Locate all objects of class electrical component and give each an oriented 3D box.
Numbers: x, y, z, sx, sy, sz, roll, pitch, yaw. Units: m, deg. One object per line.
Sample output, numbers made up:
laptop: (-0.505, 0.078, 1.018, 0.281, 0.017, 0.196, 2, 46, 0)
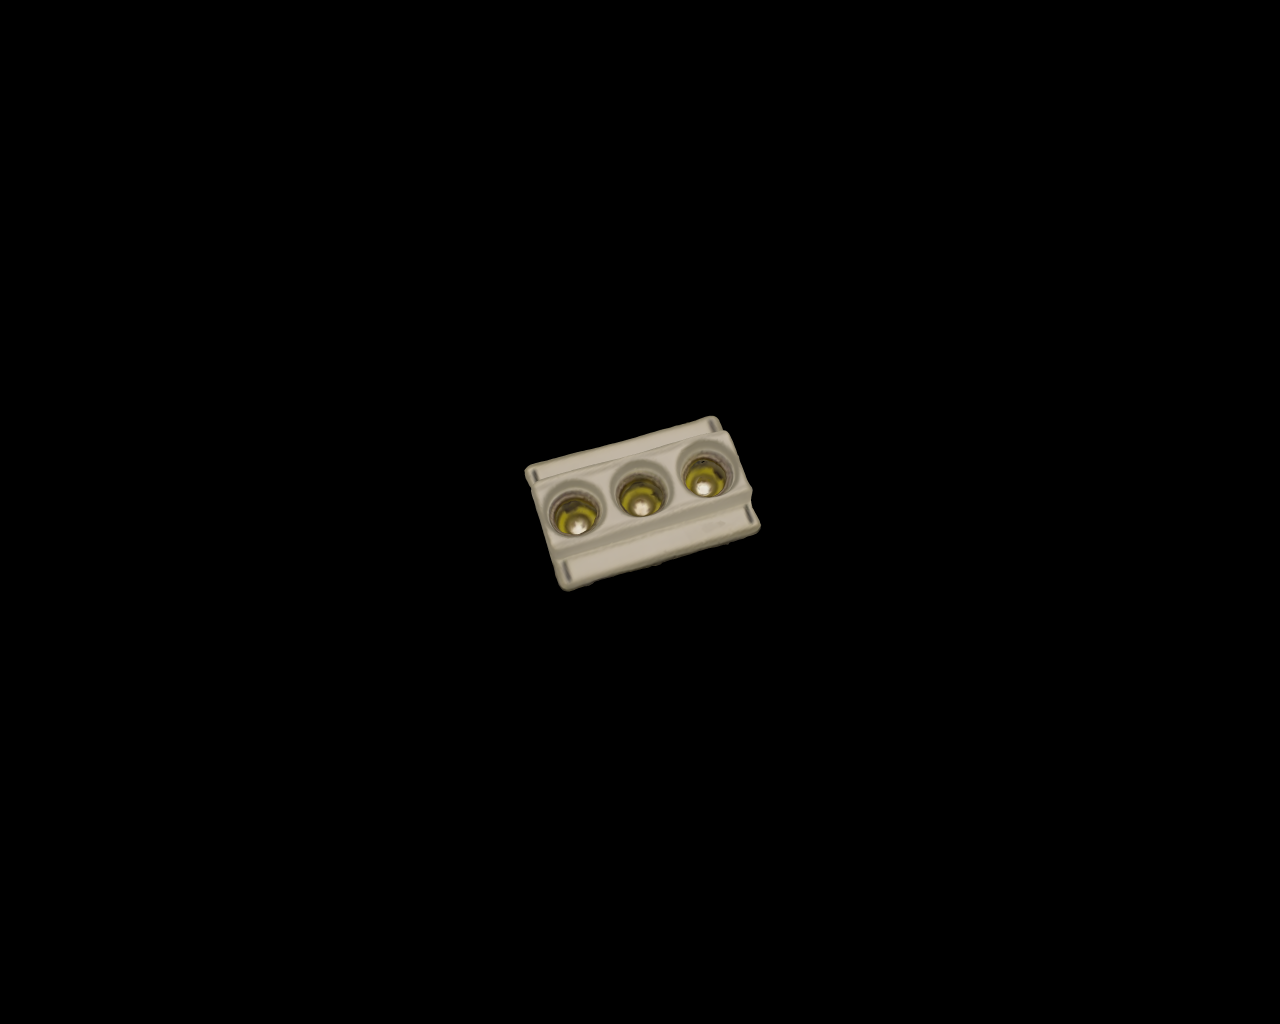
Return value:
electrical component: (0.001, -0.003, 0.650, 0.121, 0.079, 0.063, -17, -22, -7)
